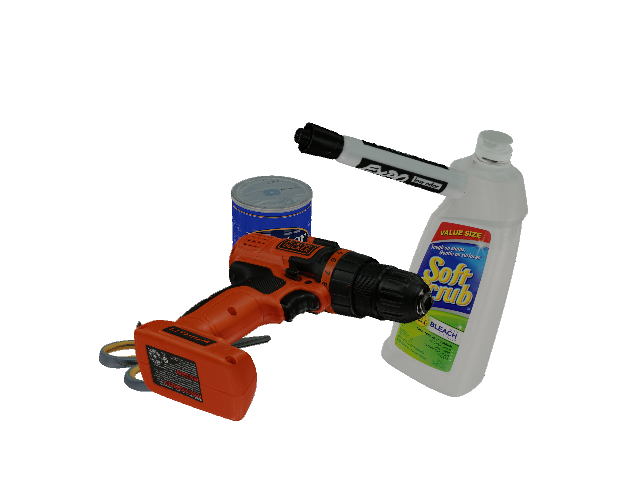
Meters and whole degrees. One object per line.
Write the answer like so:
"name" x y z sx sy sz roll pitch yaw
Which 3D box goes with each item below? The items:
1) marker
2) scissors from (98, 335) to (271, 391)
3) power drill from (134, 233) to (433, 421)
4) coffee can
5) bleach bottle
"marker" 0.038 -0.049 0.660 0.121 0.020 0.020 15 -7 -27
"scissors" -0.137 0.131 1.159 0.201 0.016 0.096 1 26 -21
"power drill" -0.032 0.060 0.806 0.185 0.057 0.187 11 31 35
"coffee can" -0.062 0.001 1.366 0.103 0.140 0.103 1 26 -1
"bleach bottle" 0.126 0.016 0.971 0.103 0.251 0.067 28 35 30
